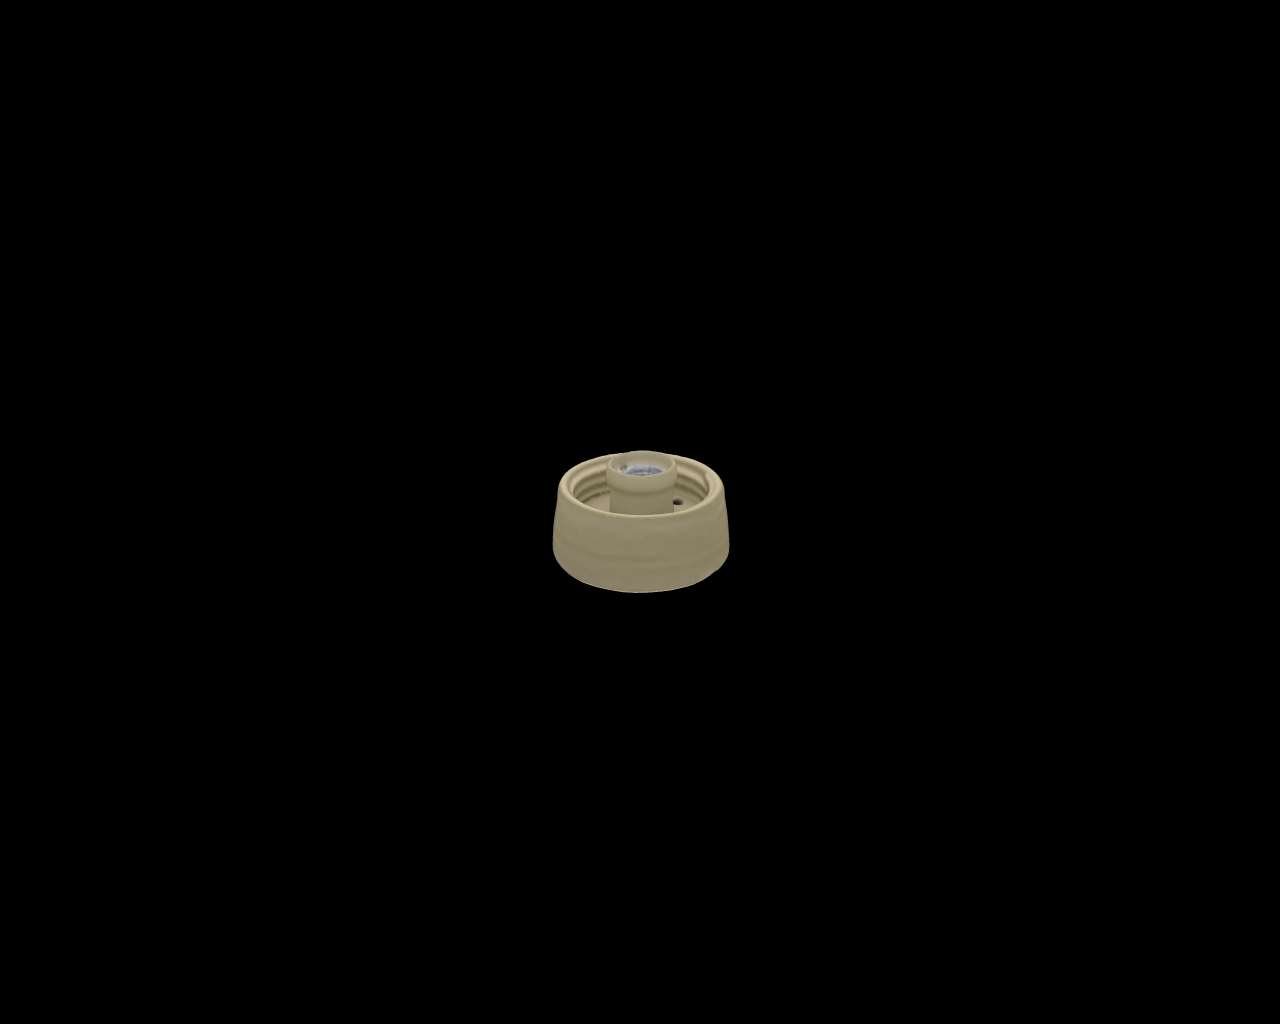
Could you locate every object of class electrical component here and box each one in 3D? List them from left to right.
[{"bbox_3d":[0.001,-0.003,0.650,0.108,0.060,0.108,0,25,0],"label":"electrical component"}]
